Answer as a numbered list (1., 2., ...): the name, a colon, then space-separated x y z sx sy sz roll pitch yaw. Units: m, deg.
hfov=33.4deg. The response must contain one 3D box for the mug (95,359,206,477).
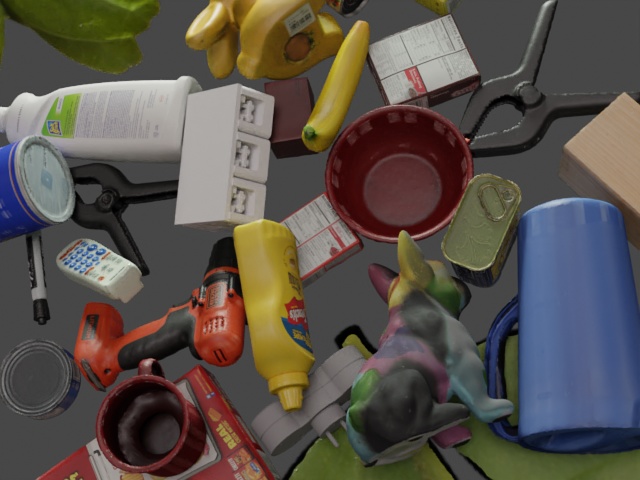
1. mug: -0.161 0.174 1.042 0.093 0.081 0.117 -13 68 7

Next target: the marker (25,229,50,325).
1. marker: -0.324 0.039 1.225 0.020 0.020 0.121 -13 70 5

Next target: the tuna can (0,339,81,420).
1. tuna can: -0.308 0.154 1.176 0.086 0.033 0.086 -3 71 8

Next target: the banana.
1. banana: 0.019 -0.159 1.177 0.037 0.070 0.197 24 52 -3

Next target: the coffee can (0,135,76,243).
1. coffee can: -0.363 -0.049 1.201 0.140 0.102 0.103 -17 69 19

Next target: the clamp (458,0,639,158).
1. clamp: 0.232 -0.167 1.193 0.210 0.036 0.165 -29 69 0

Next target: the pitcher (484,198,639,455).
1. pitcher: 0.248 0.089 1.064 0.149 0.145 0.243 3 68 -6

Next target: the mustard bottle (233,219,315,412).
1. mustard bottle: -0.043 0.081 1.089 0.058 0.096 0.191 -16 67 14

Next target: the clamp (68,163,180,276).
1. clamp: -0.229 -0.048 1.228 0.172 0.039 0.120 34 77 18

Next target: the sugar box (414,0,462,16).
1. sugar box: 0.105 -0.346 1.271 0.176 0.048 0.093 35 80 22

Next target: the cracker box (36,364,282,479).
1. cracker box: -0.160 0.258 1.097 0.213 0.072 0.164 -36 69 -3

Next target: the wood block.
1. wood block: 0.354 -0.041 1.102 0.091 0.090 0.206 -42 71 -6

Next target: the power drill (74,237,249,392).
1. power drill: -0.163 0.079 1.142 0.188 0.057 0.184 -19 34 13

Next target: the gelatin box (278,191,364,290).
1. gelatin box: -0.008 0.001 1.180 0.089 0.030 0.073 -34 68 -2

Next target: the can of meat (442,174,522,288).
1. can of meat: 0.173 -0.007 1.120 0.057 0.084 0.102 21 79 20

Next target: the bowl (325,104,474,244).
1. bowl: 0.088 -0.065 1.172 0.162 0.055 0.162 -3 71 8

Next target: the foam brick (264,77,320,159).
1. foam brick: -0.032 -0.139 1.220 0.053 0.051 0.078 -7 71 6

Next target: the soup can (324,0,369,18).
1. soup can: 0.009 -0.318 1.265 0.102 0.068 0.068 36 80 19

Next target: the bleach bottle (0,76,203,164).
1. bleach bottle: -0.268 -0.144 1.257 0.251 0.068 0.102 4 72 13

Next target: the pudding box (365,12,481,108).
1. pudding box: 0.117 -0.199 1.223 0.113 0.039 0.090 -20 68 0
